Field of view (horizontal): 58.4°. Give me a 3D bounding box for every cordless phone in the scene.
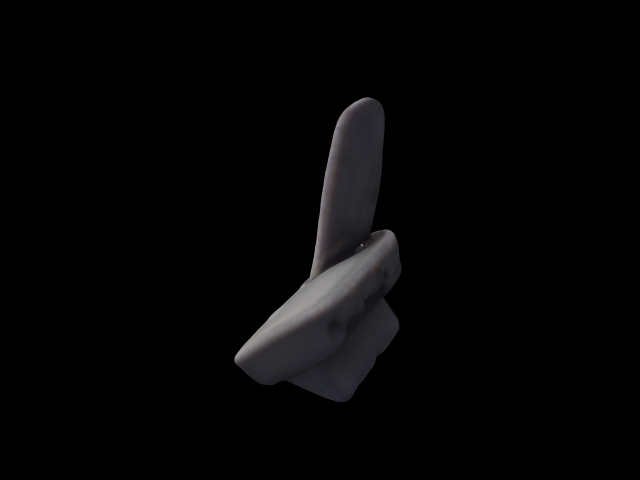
[{"bbox_3d":[0.004,0.001,0.400,0.094,0.185,0.148,10,28,21],"label":"cordless phone"}]
